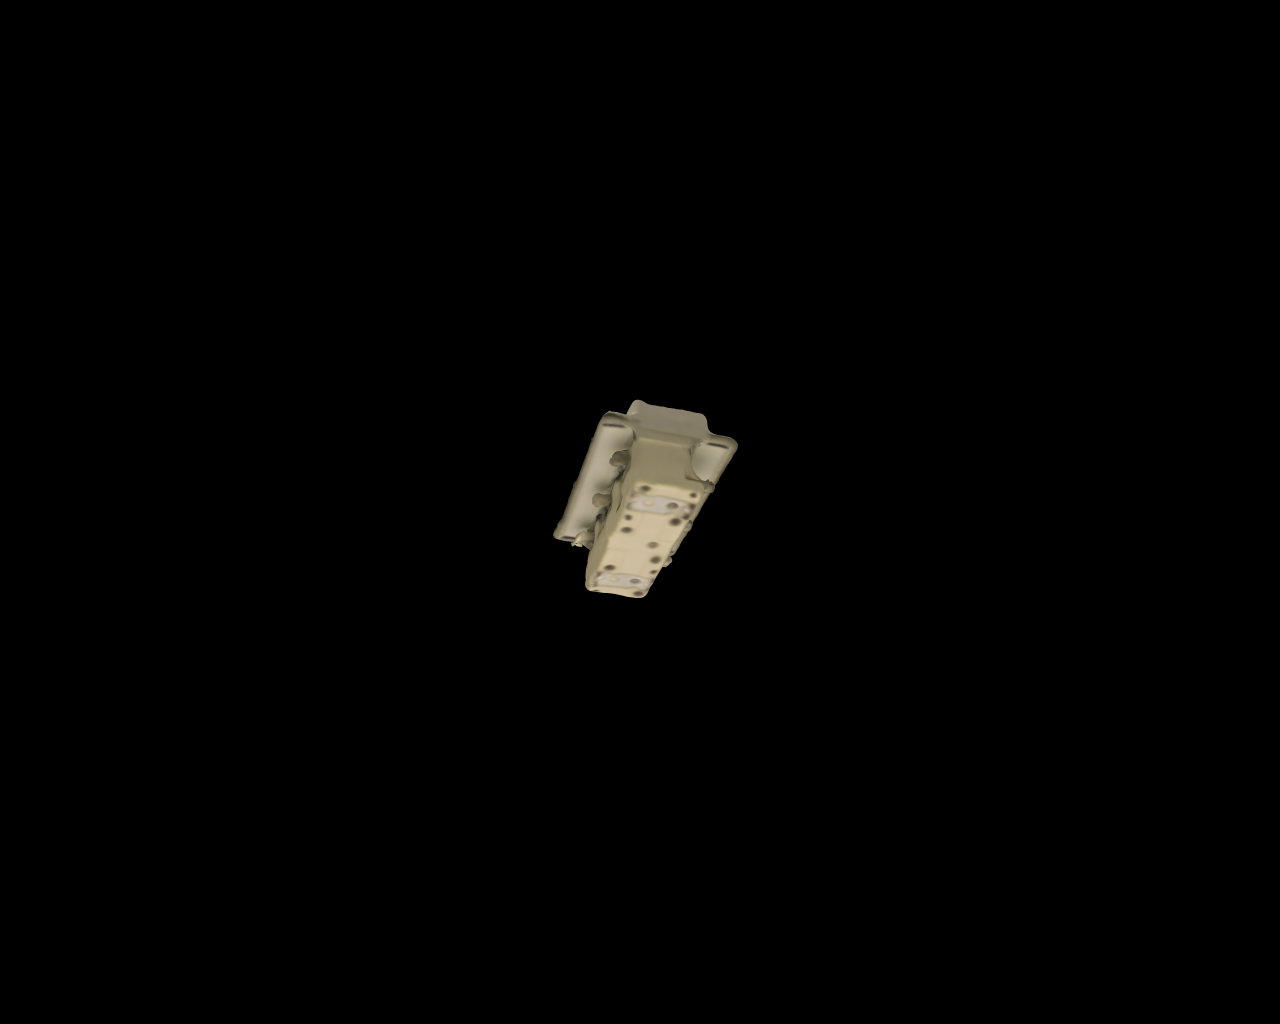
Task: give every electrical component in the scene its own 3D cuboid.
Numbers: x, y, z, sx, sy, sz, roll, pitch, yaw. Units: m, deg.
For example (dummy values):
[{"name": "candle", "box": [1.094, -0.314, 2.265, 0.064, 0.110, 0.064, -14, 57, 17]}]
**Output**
[{"name": "electrical component", "box": [0.001, -0.003, 0.650, 0.079, 0.063, 0.121, 11, -39, -14]}]
